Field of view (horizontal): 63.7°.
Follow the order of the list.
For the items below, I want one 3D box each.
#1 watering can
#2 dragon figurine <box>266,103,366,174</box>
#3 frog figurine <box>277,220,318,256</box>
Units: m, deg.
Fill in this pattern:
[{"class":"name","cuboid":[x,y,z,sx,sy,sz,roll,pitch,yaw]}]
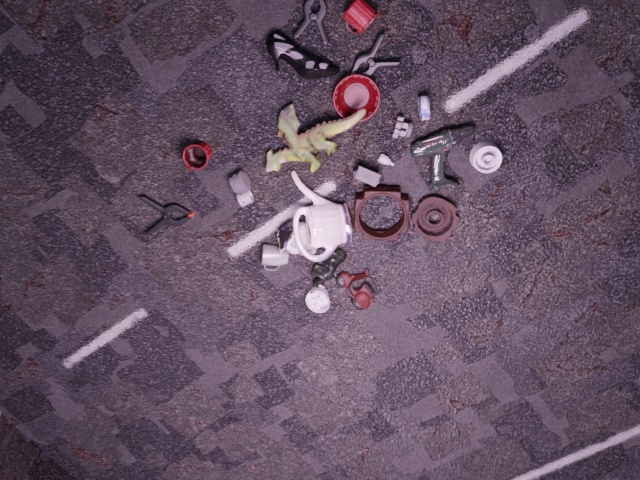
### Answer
[{"class":"watering can","cuboid":[0.006,-0.096,1.906,0.225,0.103,0.349,-6,85,-13]},{"class":"dragon figurine","cuboid":[-0.048,-0.374,1.808,0.242,0.124,0.404,41,114,-3]},{"class":"frog figurine","cuboid":[-0.079,-0.007,1.983,0.159,0.124,0.136,5,110,-38]}]
